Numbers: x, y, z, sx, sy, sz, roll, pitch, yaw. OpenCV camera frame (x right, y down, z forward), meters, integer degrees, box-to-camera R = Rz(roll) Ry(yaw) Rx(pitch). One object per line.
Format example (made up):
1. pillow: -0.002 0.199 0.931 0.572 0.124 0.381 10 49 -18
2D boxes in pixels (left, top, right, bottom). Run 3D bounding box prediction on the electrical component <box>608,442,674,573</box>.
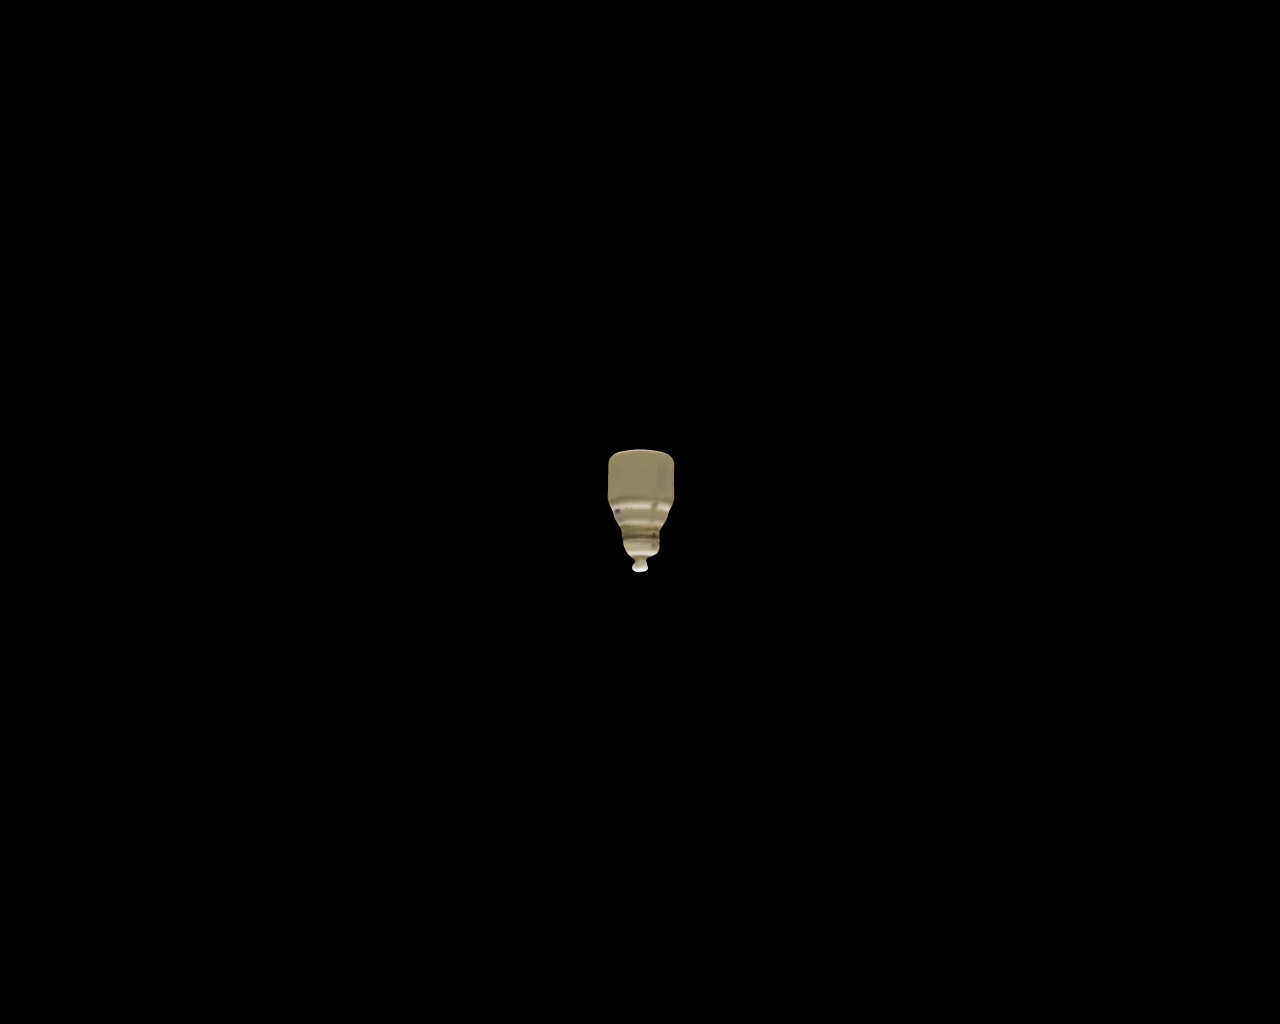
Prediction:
1. electrical component: 0.001 -0.003 0.650 0.040 0.078 0.040 0 -9 0
